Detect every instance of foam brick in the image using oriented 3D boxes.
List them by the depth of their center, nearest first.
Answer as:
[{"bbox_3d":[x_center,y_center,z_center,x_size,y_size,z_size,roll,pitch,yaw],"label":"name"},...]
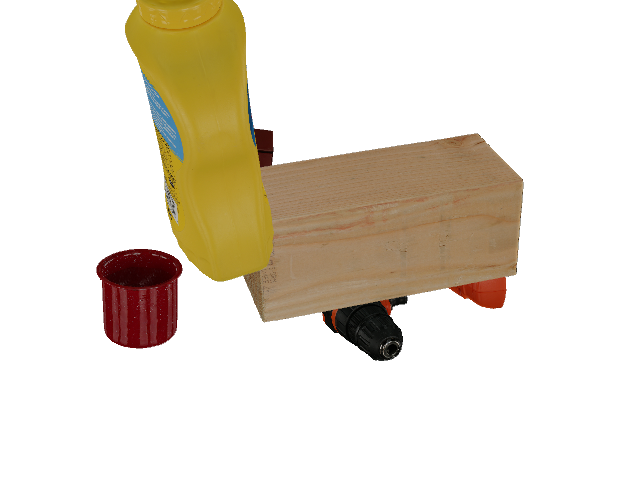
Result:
[{"bbox_3d":[-0.090,-0.088,1.139,0.078,0.051,0.053,5,31,-3],"label":"foam brick"}]

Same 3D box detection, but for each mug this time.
[{"bbox_3d":[-0.208,0.062,1.189,0.093,0.081,0.117,-21,35,-40],"label":"mug"}]

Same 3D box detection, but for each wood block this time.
[{"bbox_3d":[0.042,-0.012,0.835,0.206,0.090,0.091,-10,31,-13],"label":"wood block"}]

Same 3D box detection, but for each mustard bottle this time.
[{"bbox_3d":[-0.064,-0.072,0.558,0.058,0.096,0.191,-16,-40,-9],"label":"mustard bottle"}]

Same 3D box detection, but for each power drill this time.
[{"bbox_3d":[0.092,0.054,1.095,0.187,0.057,0.185,-11,27,-21],"label":"power drill"}]
